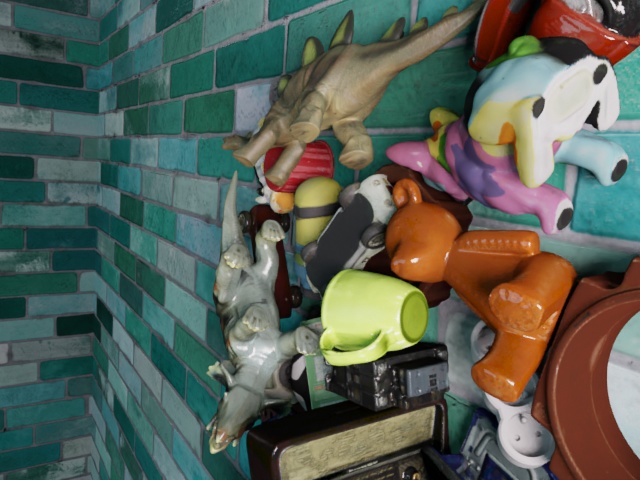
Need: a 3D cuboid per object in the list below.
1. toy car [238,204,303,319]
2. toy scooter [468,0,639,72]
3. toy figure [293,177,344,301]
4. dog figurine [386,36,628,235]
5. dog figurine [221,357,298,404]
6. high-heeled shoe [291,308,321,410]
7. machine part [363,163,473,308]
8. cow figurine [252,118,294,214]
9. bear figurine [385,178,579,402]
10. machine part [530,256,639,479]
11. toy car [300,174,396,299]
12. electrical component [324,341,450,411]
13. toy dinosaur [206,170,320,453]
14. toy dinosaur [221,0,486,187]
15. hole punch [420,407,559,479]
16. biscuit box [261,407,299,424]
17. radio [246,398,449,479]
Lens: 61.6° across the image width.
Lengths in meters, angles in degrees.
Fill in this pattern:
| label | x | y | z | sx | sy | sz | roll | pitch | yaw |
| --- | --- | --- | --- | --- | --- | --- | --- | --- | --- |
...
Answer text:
| label | x | y | z | sx | sy | sz | roll | pitch | yaw |
| --- | --- | --- | --- | --- | --- | --- | --- | --- | --- |
| toy car | -0.087 | 0.036 | 0.921 | 0.053 | 0.089 | 0.202 | -27 | 69 | 53 |
| toy scooter | 0.197 | -0.192 | 0.491 | 0.184 | 0.075 | 0.135 | 61 | 144 | 34 |
| toy figure | 0.000 | -0.001 | 0.784 | 0.082 | 0.089 | 0.180 | 23 | 107 | 47 |
| dog figurine | 0.147 | -0.099 | 0.498 | 0.219 | 0.108 | 0.191 | 31 | 161 | 51 |
| dog figurine | -0.076 | 0.226 | 0.928 | 0.172 | 0.121 | 0.190 | 38 | 165 | 14 |
| high-heeled shoe | 0.035 | 0.218 | 0.747 | 0.145 | 0.086 | 0.248 | -13 | 84 | 53 |
| machine part | 0.107 | -0.002 | 0.651 | 0.179 | 0.056 | 0.179 | 5 | 96 | 57 |
| cow figurine | -0.086 | -0.117 | 0.933 | 0.098 | 0.068 | 0.167 | -32 | 61 | 59 |
| bear figurine | 0.123 | 0.029 | 0.492 | 0.196 | 0.132 | 0.120 | 28 | 132 | 30 |
| machine part | 0.266 | 0.122 | 0.380 | 0.201 | 0.087 | 0.201 | 36 | 121 | 51 |
| toy car | 0.036 | 0.003 | 0.661 | 0.073 | 0.056 | 0.201 | 61 | 141 | 24 |
| electrical component | 0.085 | 0.154 | 0.633 | 0.134 | 0.115 | 0.058 | -3 | 92 | 57 |
| toy dinosaur | -0.110 | 0.105 | 0.798 | 0.192 | 0.131 | 0.405 | -51 | 40 | 41 |
| toy dinosaur | 0.023 | -0.192 | 0.684 | 0.472 | 0.105 | 0.198 | -9 | 59 | 43 |
| hole punch | 0.173 | 0.250 | 0.543 | 0.142 | 0.092 | 0.115 | 35 | 149 | 49 |
| biscuit box | -0.028 | 0.355 | 0.799 | 0.059 | 0.063 | 0.202 | 2 | 112 | 63 |
| radio | 0.039 | 0.253 | 0.603 | 0.073 | 0.229 | 0.131 | -1 | 94 | 61 |
